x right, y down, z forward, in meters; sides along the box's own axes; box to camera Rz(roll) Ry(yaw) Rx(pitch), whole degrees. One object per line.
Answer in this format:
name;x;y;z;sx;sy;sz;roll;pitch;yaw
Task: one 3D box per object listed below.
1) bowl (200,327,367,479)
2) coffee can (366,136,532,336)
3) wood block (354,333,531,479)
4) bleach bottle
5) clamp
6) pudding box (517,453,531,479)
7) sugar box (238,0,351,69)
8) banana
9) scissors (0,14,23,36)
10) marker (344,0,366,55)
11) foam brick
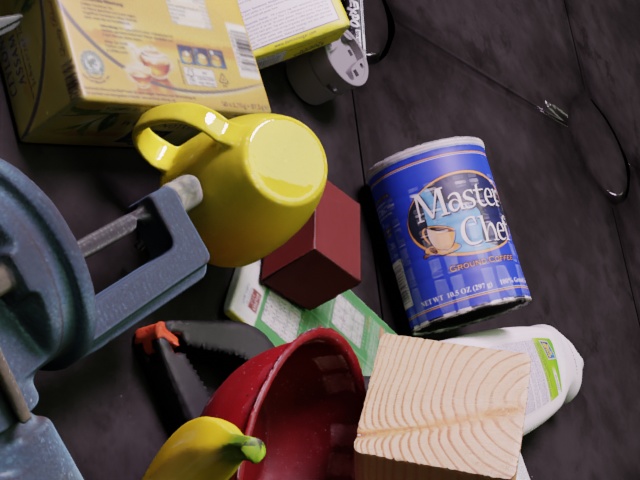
bowl;-0.029;0.127;0.611;0.161;0.055;0.162;-19;112;-62
coffee can;0.105;-0.002;0.883;0.102;0.103;0.140;0;70;-51
wood block;0.075;0.165;0.670;0.206;0.091;0.090;87;16;-44
bleach bottle;0.171;0.127;0.929;0.250;0.068;0.102;1;74;-54
clamp;-0.030;0.110;0.700;0.210;0.036;0.164;46;49;-21
pudding box;0.135;0.221;0.849;0.113;0.039;0.090;-11;79;-51
sugar box;-0.055;-0.225;0.826;0.093;0.048;0.176;-22;86;-15
banana;-0.086;0.158;0.529;0.037;0.198;0.069;25;16;-12
scissors;-0.227;-0.071;0.553;0.201;0.016;0.096;-19;120;-61
marker;0.031;-0.203;0.976;0.020;0.020;0.121;26;52;-41
foam brick;-0.005;0.001;0.766;0.051;0.053;0.078;37;38;-33
